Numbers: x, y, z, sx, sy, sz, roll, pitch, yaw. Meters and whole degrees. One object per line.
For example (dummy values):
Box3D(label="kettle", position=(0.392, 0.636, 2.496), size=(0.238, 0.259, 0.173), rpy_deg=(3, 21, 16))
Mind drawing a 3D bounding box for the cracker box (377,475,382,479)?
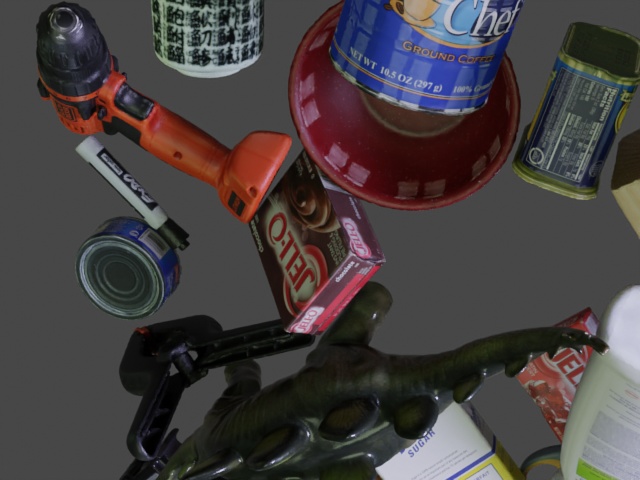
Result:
Box3D(label="cracker box", position=(0.043, 0.316, 0.974), size=(0.214, 0.072, 0.164), rpy_deg=(-35, 101, 32))

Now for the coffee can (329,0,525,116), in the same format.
Box3D(label="coffee can", position=(0.072, -0.158, 0.615), size=(0.103, 0.102, 0.140), rpy_deg=(22, 123, 7))

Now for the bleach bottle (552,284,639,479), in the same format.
Box3D(label="bleach bottle", position=(0.212, 0.142, 0.756), size=(0.103, 0.068, 0.251), rpy_deg=(28, 143, 15))

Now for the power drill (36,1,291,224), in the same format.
Box3D(label="power drill", position=(-0.114, -0.089, 0.765), size=(0.187, 0.057, 0.184), rpy_deg=(30, 168, -1))

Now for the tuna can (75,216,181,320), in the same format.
Box3D(label="tuna can", position=(-0.164, 0.025, 0.908), size=(0.086, 0.033, 0.086), rpy_deg=(9, 120, 15))

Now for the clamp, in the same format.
Box3D(label="clamp", position=(-0.116, 0.105, 0.858), size=(0.210, 0.164, 0.036), rpy_deg=(4, 125, 57))

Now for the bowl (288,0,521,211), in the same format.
Box3D(label="bowl", position=(0.062, -0.103, 0.744), size=(0.162, 0.055, 0.162), rpy_deg=(9, 120, 15))

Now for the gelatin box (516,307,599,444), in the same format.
Box3D(label="gelatin box", position=(0.197, 0.107, 0.819), size=(0.073, 0.030, 0.089), rpy_deg=(-33, 93, 32))

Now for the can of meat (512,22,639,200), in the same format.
Box3D(label="can of meat", position=(0.169, -0.087, 0.689), size=(0.057, 0.102, 0.084), rpy_deg=(20, 120, 8))

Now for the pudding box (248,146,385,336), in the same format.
Box3D(label="pudding box", position=(-0.005, 0.001, 0.796), size=(0.039, 0.113, 0.090), rpy_deg=(14, 130, -35))

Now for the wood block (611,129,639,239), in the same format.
Box3D(label="wood block", position=(0.286, 0.014, 0.709), size=(0.090, 0.090, 0.206), rpy_deg=(-27, 106, 30))

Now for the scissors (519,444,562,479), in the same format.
Box3D(label="scissors", position=(0.213, 0.154, 0.856), size=(0.096, 0.016, 0.202), rpy_deg=(10, 118, 17))

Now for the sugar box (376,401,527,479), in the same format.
Box3D(label="sugar box", position=(0.121, 0.209, 0.878), size=(0.093, 0.048, 0.176), rpy_deg=(-35, 90, 15))

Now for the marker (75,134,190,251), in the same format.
Box3D(label="marker", position=(-0.152, -0.037, 0.878), size=(0.020, 0.020, 0.121), rpy_deg=(-37, 101, 32))
